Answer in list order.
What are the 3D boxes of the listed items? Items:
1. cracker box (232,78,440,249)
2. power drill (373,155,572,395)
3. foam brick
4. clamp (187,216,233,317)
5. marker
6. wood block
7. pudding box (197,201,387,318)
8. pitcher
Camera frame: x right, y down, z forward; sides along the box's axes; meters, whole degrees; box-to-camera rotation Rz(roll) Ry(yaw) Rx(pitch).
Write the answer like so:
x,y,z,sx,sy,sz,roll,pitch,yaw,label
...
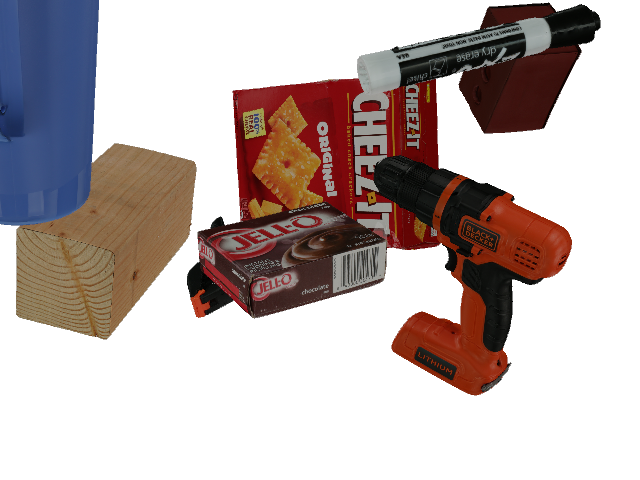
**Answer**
x,y,z,sx,sy,sz,roll,pitch,yaw,label
0.011,-0.076,1.064,0.214,0.164,0.071,2,7,41,cracker box
0.114,0.031,0.935,0.185,0.188,0.057,29,41,27,power drill
0.138,-0.121,0.753,0.051,0.053,0.078,-9,-36,-19,foam brick
-0.094,0.025,1.242,0.120,0.039,0.171,-7,36,23,clamp
0.077,-0.091,0.507,0.121,0.020,0.020,-15,3,-11,marker
-0.194,-0.006,0.992,0.090,0.091,0.206,14,28,8,wood block
-0.021,0.011,0.779,0.113,0.039,0.090,-12,27,-27,pudding box
-0.228,-0.134,0.788,0.145,0.243,0.148,26,34,35,pitcher
